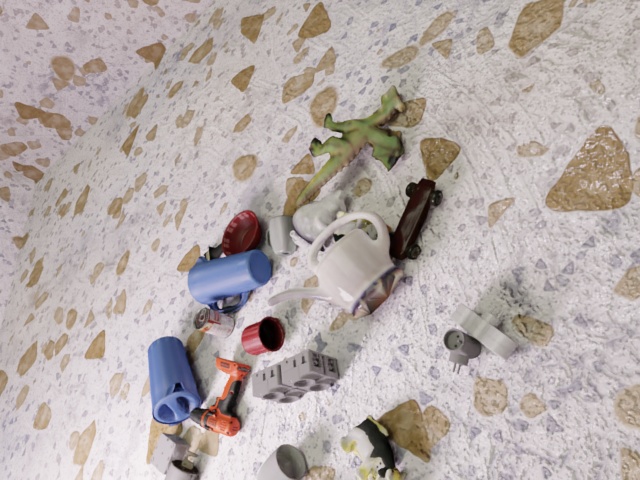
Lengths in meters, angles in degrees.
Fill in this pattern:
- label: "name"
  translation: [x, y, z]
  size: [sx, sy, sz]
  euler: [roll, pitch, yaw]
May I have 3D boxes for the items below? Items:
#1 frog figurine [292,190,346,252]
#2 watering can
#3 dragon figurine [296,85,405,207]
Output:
- label: "frog figurine"
  translation: [0.004, -0.070, 1.387]
  size: [0.157, 0.122, 0.140]
  euler: [-56, 22, 19]
- label: "watering can"
  translation: [0.046, 0.093, 1.211]
  size: [0.345, 0.103, 0.227]
  euler: [-47, 67, 9]
- label: "dragon figurine"
  translation: [0.109, -0.246, 1.398]
  size: [0.244, 0.120, 0.415]
  euler: [13, 71, 37]
